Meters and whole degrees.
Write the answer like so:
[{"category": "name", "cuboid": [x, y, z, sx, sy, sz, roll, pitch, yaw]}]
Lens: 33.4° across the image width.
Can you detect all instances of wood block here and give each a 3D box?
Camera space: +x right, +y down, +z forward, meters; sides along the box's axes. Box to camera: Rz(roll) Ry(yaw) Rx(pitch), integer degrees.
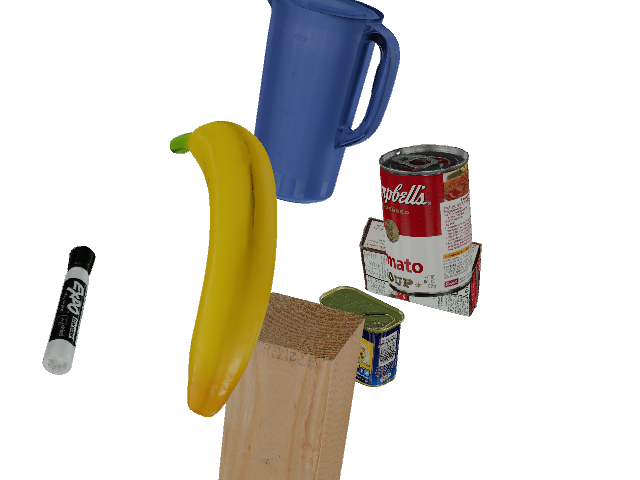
[{"category": "wood block", "cuboid": [-0.029, 0.162, 0.927, 0.090, 0.206, 0.090, 14, 25, 14]}]

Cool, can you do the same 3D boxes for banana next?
[{"category": "banana", "cuboid": [-0.050, -0.002, 0.581, 0.037, 0.198, 0.070, 18, -47, -28]}]

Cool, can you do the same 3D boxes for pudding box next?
[{"category": "pudding box", "cuboid": [0.097, 0.026, 1.026, 0.113, 0.039, 0.090, 12, -29, 13]}]

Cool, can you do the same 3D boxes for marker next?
[{"category": "marker", "cuboid": [-0.173, 0.044, 0.741, 0.020, 0.020, 0.121, 0, 38, -2]}]

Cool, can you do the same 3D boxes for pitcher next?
[{"category": "pitcher", "cuboid": [-0.005, -0.169, 1.277, 0.145, 0.243, 0.149, 7, 23, -14]}]

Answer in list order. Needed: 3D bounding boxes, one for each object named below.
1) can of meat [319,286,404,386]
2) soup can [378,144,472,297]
[{"category": "can of meat", "cuboid": [0.046, 0.113, 1.248, 0.102, 0.084, 0.057, 25, 34, 36]}, {"category": "soup can", "cuboid": [0.082, -0.016, 0.821, 0.068, 0.102, 0.068, -5, 21, 2]}]
